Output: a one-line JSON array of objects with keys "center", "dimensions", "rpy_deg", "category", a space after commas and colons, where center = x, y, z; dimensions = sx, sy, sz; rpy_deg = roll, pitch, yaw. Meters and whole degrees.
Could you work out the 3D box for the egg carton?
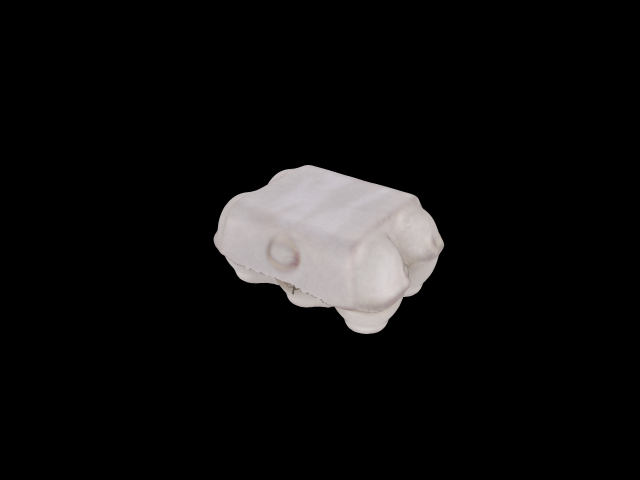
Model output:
[{"center": [0.004, 0.001, 0.400], "dimensions": [0.149, 0.069, 0.107], "rpy_deg": [20, 36, 29], "category": "egg carton"}]
